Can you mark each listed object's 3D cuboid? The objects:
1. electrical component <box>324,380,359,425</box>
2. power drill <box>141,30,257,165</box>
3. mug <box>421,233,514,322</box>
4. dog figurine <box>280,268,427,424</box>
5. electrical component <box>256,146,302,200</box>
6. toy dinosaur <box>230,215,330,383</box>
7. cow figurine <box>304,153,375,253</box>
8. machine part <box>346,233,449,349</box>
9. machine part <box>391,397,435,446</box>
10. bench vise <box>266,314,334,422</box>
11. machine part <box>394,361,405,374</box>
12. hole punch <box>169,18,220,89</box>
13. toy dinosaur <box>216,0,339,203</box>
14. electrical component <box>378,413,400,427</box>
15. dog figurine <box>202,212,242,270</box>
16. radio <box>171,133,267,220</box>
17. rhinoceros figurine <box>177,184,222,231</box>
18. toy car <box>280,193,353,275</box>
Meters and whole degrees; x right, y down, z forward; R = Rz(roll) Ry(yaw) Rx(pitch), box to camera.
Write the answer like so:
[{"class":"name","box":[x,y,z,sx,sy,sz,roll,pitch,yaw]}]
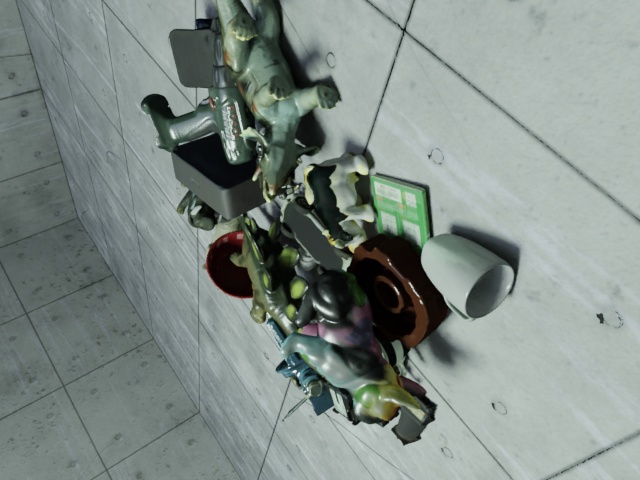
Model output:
[{"class":"electrical component","box":[0.047,0.283,1.019,0.075,0.048,0.119,12,123,54]},{"class":"power drill","box":[-0.216,-0.246,0.976,0.207,0.086,0.231,-7,116,17]},{"class":"mug","box":[0.183,0.046,0.696,0.107,0.081,0.109,48,154,45]},{"class":"dog figurine","box":[0.067,0.165,0.805,0.219,0.108,0.191,27,98,14]},{"class":"electrical component","box":[-0.076,-0.124,0.983,0.045,0.078,0.102,-112,23,-47]},{"class":"toy dinosaur","box":[-0.086,0.089,1.046,0.472,0.105,0.198,57,157,25]},{"class":"cow figurine","box":[0.029,-0.045,0.831,0.068,0.098,0.167,36,140,59]},{"class":"machine part","box":[0.115,0.075,0.813,0.180,0.056,0.179,42,148,34]},{"class":"machine part","box":[0.167,0.326,0.990,0.084,0.039,0.138,32,138,31]},{"class":"bench vise","box":[-0.051,0.252,1.154,0.240,0.129,0.223,58,-174,-2]},{"class":"machine part","box":[0.073,0.190,0.987,0.243,0.079,0.079,44,146,28]},{"class":"hole punch","box":[-0.199,-0.344,0.992,0.116,0.092,0.142,10,126,19]},{"class":"toy dinosaur","box":[-0.096,-0.266,0.851,0.192,0.131,0.404,-25,86,61]},{"class":"electrical component","box":[0.088,0.293,1.070,0.134,0.058,0.114,7,117,57]},{"class":"dog figurine","box":[-0.226,-0.025,1.295,0.172,0.121,0.190,10,108,52]},{"class":"radio","box":[-0.195,-0.138,1.091,0.230,0.131,0.073,36,142,39]},{"class":"rhinoceros figurine","box":[-0.256,-0.093,1.184,0.112,0.073,0.190,-39,41,30]},{"class":"toy car","box":[-0.002,-0.003,0.961,0.202,0.056,0.073,48,126,27]}]
